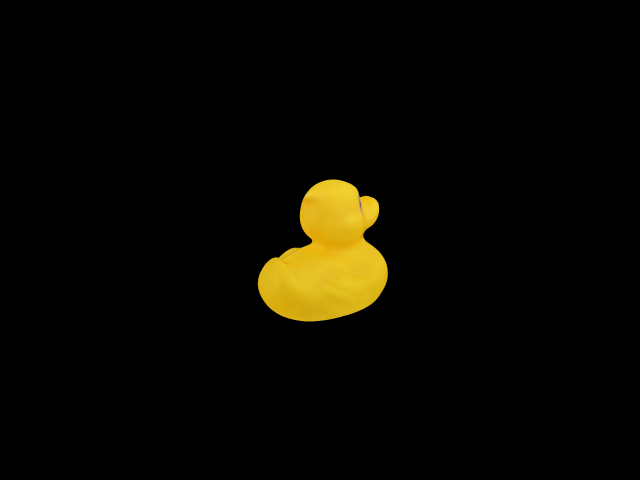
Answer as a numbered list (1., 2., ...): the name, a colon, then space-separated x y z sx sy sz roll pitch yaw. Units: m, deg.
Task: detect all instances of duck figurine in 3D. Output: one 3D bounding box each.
1. duck figurine: 0.004 0.001 0.400 0.105 0.086 0.077 -20 31 -36
